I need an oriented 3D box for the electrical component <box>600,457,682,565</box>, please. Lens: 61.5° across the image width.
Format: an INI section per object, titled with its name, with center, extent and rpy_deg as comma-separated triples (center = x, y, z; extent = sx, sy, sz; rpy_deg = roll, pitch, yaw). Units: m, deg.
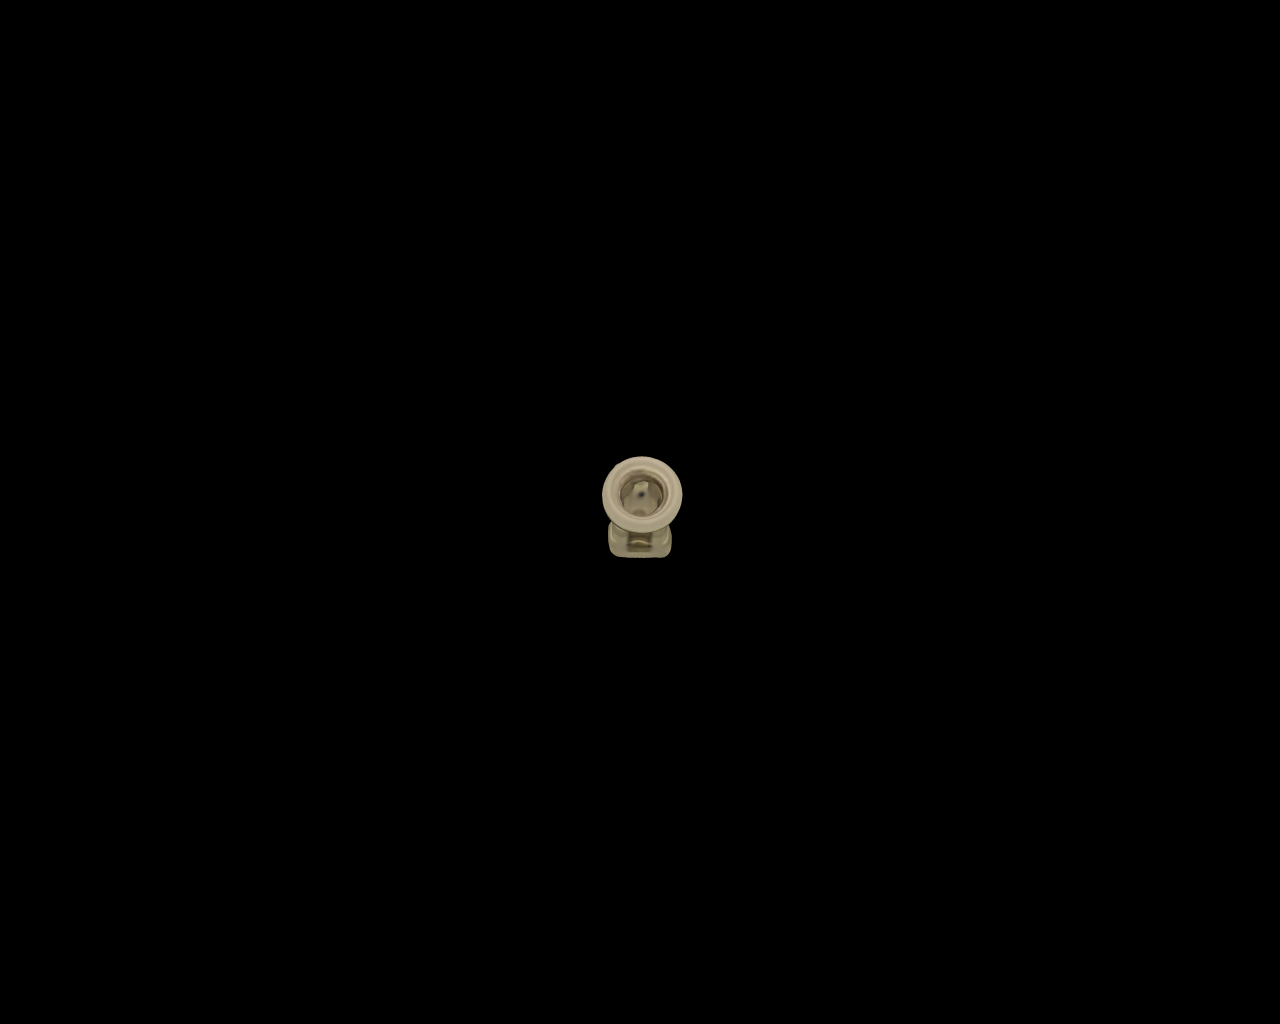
[electrical component]
center = 0.001, -0.003, 0.650
extent = 0.048, 0.066, 0.055
rpy_deg = 0, -24, 0
